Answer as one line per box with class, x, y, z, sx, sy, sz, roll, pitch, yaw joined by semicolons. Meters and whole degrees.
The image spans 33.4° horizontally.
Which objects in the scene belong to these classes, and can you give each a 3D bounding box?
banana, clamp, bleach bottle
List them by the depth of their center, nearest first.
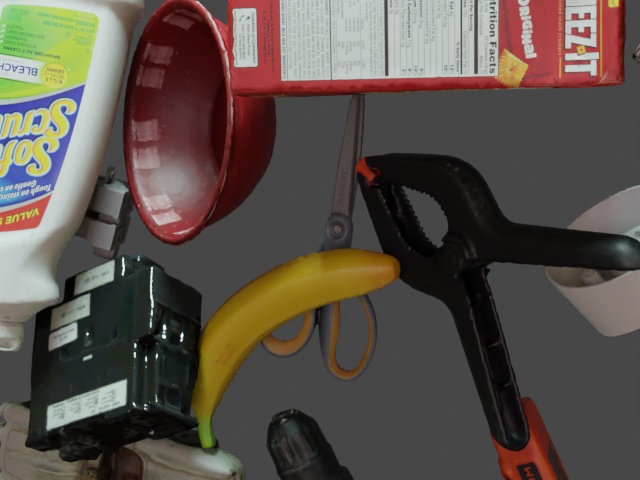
clamp;0.101;0.005;0.668;0.210;0.036;0.165;53;131;26
bleach bottle;-0.187;-0.050;0.715;0.102;0.068;0.251;9;90;2
banana;-0.032;0.058;0.734;0.069;0.037;0.198;47;110;4

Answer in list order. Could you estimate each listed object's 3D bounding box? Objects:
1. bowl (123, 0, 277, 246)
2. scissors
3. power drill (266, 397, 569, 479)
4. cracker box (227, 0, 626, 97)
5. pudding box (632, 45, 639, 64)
bowl;-0.075;-0.077;0.710;0.162;0.055;0.162;2;93;56
scissors;-0.005;0.001;0.748;0.096;0.016;0.202;-5;96;14
power drill;0.072;0.176;0.734;0.188;0.057;0.184;-25;95;18
cracker box;0.069;-0.125;0.638;0.214;0.164;0.072;0;100;13
pudding box;0.265;-0.114;0.658;0.113;0.039;0.090;41;105;7
